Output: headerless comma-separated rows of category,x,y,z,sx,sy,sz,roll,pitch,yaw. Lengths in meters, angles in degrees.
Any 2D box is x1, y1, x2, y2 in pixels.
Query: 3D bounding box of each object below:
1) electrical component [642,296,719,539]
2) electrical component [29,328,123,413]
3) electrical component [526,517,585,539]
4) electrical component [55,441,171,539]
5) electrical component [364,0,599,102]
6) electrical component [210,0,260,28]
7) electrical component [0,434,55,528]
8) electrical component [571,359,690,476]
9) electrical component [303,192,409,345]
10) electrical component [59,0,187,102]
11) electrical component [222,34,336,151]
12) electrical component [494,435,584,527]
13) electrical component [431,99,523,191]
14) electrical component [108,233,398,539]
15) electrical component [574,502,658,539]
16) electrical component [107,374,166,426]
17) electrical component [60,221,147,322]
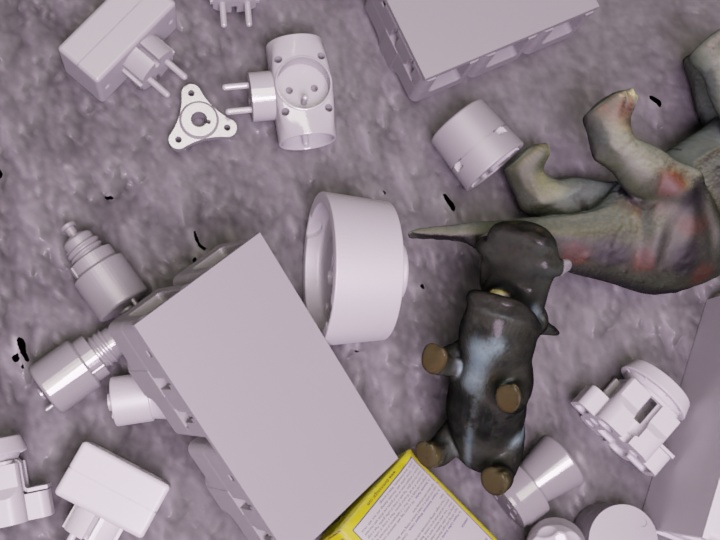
electrical component,0.277,0.110,0.778,0.060,0.105,0.186,22,78,-5
electrical component,-0.192,0.065,0.748,0.078,0.040,0.040,-37,87,-13
electrical component,0.139,0.197,0.764,0.043,0.062,0.043,1,93,12
electrical component,-0.176,0.165,0.730,0.066,0.047,0.076,29,78,-3
electrical component,0.090,-0.202,0.826,0.150,0.061,0.089,-24,85,-12
electrical component,-0.096,-0.218,0.807,0.083,0.047,0.075,-4,81,-9
electrical component,-0.249,0.143,0.718,0.078,0.058,0.057,-10,85,-10
electrical component,0.205,0.104,0.793,0.078,0.058,0.057,44,80,0
electrical component,0.000,0.000,0.757,0.060,0.108,0.108,2,80,-15
electrical component,-0.162,-0.158,0.787,0.076,0.047,0.083,41,77,0
electrical component,-0.062,-0.130,0.799,0.079,0.044,0.077,-7,81,-10
electrical component,0.127,0.153,0.779,0.055,0.045,0.045,-35,87,-12
electrical component,0.087,-0.095,0.811,0.055,0.055,0.047,-37,84,-13
electrical component,-0.071,0.084,0.720,0.105,0.060,0.186,-39,107,-30
electrical component,0.195,0.235,0.760,0.052,0.073,0.138,-8,82,-10
electrical component,-0.143,0.088,0.752,0.065,0.044,0.044,-8,82,-5
electrical component,-0.185,0.000,0.760,0.040,0.040,0.078,-35,87,-13
